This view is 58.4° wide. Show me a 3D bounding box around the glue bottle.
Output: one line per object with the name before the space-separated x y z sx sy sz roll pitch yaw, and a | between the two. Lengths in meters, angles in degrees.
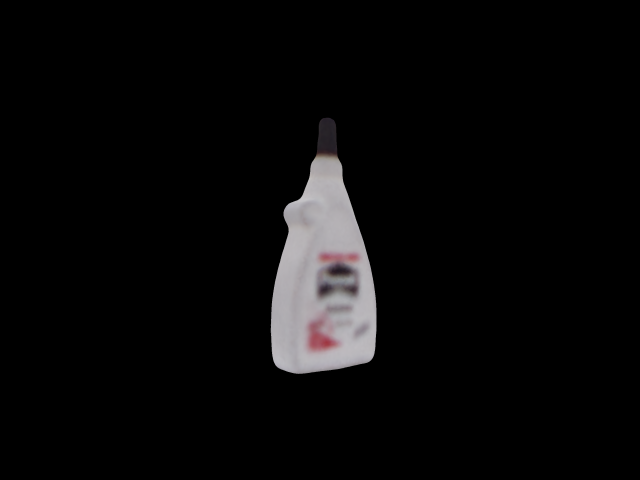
glue bottle | 0.004 0.001 0.400 0.078 0.173 0.037 0 0 -39
